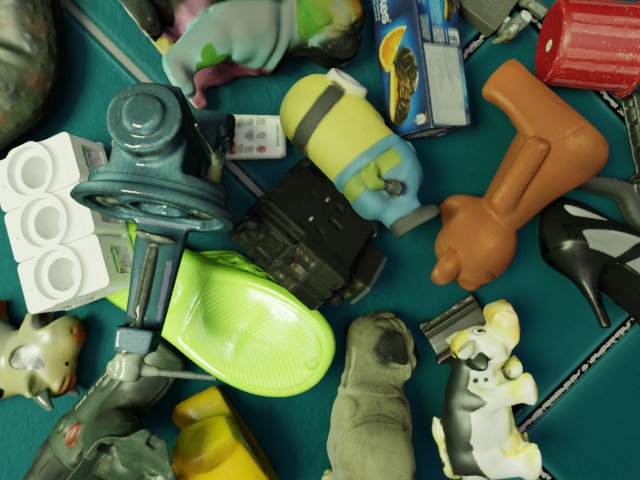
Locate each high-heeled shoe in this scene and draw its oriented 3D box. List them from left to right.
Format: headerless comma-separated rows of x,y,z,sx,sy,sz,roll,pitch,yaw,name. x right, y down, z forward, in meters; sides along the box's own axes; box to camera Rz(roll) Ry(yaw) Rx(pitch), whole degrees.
0.345,0.021,0.563,0.249,0.086,0.145,0,62,-18,high-heeled shoe

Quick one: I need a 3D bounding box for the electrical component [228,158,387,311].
-0.001,-0.002,0.514,0.134,0.115,0.058,40,130,-4,electrical component

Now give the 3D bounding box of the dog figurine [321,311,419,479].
0.055,0.176,0.504,0.121,0.172,0.190,-1,101,-12,dog figurine

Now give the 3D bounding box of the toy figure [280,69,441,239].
0.036,-0.081,0.508,0.089,0.082,0.180,-31,83,-24,toy figure

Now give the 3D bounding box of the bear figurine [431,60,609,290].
0.171,-0.049,0.525,0.196,0.120,0.132,-48,56,25,bear figurine

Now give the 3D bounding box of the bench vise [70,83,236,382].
-0.130,-0.009,0.443,0.129,0.223,0.240,10,78,-12,bench vise

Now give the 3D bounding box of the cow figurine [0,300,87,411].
-0.328,0.126,0.533,0.195,0.085,0.127,-24,87,-2,cow figurine

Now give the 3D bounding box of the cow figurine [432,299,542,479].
0.153,0.143,0.517,0.098,0.068,0.167,-6,90,7,cow figurine

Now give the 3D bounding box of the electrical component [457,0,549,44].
0.173,-0.242,0.541,0.102,0.045,0.078,43,93,-3,electrical component

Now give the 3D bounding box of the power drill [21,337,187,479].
-0.202,0.201,0.482,0.086,0.207,0.232,41,80,-15,power drill

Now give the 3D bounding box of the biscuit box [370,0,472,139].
0.094,-0.203,0.524,0.059,0.063,0.202,-9,92,-35,biscuit box

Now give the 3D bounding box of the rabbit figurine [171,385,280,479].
-0.134,0.253,0.529,0.173,0.122,0.162,-31,114,-15,rabbit figurine

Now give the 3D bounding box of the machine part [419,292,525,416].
0.168,0.129,0.565,0.084,0.039,0.139,-31,92,-7,machine part

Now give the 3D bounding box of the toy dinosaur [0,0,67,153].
-0.310,-0.186,0.506,0.192,0.131,0.404,4,99,-1,toy dinosaur

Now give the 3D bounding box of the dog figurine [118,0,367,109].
-0.063,-0.229,0.511,0.219,0.108,0.191,-32,91,-4,dog figurine
